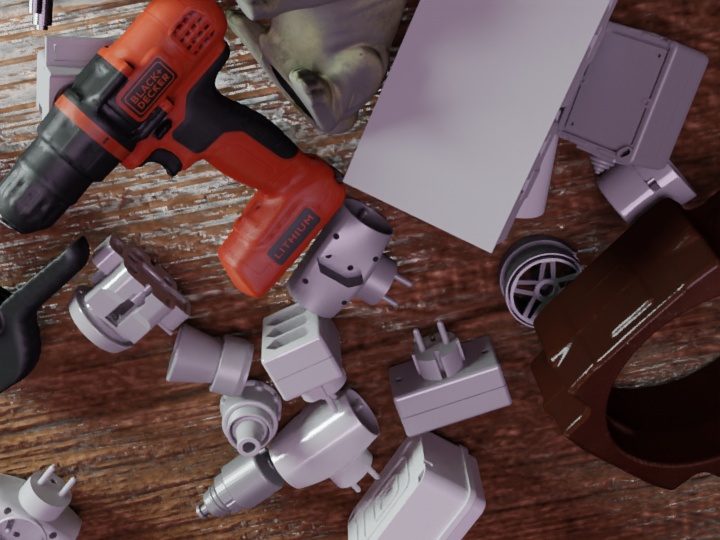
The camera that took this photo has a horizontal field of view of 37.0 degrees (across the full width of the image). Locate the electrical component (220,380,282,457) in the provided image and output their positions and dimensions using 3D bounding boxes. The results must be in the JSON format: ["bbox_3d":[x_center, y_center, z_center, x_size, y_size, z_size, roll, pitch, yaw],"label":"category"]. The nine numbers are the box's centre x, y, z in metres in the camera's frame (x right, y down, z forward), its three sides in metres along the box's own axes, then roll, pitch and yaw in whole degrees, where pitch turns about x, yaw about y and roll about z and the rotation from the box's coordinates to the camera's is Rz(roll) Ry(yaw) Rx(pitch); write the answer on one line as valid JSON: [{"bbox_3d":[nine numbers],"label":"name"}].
[{"bbox_3d":[-0.083,0.116,0.814,0.048,0.062,0.048,-2,116,-3],"label":"electrical component"}]

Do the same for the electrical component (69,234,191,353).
[{"bbox_3d":[-0.168,0.022,0.766,0.057,0.058,0.078,-41,112,11],"label":"electrical component"}]

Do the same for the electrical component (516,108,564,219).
[{"bbox_3d":[0.095,-0.080,0.742,0.079,0.044,0.077,4,115,-6],"label":"electrical component"}]

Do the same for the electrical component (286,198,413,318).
[{"bbox_3d":[0.000,0.000,0.775,0.079,0.043,0.077,29,110,-17],"label":"electrical component"}]

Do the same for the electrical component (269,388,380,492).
[{"bbox_3d":[-0.017,0.143,0.841,0.077,0.044,0.079,-36,113,13],"label":"electrical component"}]

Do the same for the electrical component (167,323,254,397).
[{"bbox_3d":[-0.111,0.067,0.798,0.055,0.045,0.045,16,113,-11],"label":"electrical component"}]

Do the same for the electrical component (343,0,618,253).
[{"bbox_3d":[0.080,-0.119,0.682,0.105,0.060,0.186,27,103,12],"label":"electrical component"}]

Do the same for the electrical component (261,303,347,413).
[{"bbox_3d":[-0.035,0.071,0.794,0.047,0.065,0.076,-24,115,8],"label":"electrical component"}]

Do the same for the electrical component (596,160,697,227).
[{"bbox_3d":[0.200,-0.059,0.756,0.047,0.055,0.055,-40,112,18],"label":"electrical component"}]

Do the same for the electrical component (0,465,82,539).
[{"bbox_3d":[-0.254,0.185,0.844,0.077,0.044,0.079,35,108,-19],"label":"electrical component"}]

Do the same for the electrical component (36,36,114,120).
[{"bbox_3d":[-0.185,-0.113,0.693,0.042,0.064,0.081,-3,118,-26],"label":"electrical component"}]

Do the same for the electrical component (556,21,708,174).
[{"bbox_3d":[0.179,-0.108,0.712,0.061,0.062,0.096,1,112,-49],"label":"electrical component"}]

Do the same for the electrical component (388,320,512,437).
[{"bbox_3d":[0.062,0.072,0.811,0.083,0.047,0.075,-19,116,5],"label":"electrical component"}]

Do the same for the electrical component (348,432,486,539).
[{"bbox_3d":[0.043,0.191,0.851,0.057,0.078,0.113,29,110,-14],"label":"electrical component"}]

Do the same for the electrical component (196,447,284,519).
[{"bbox_3d":[-0.096,0.171,0.851,0.078,0.040,0.040,-36,113,12],"label":"electrical component"}]
